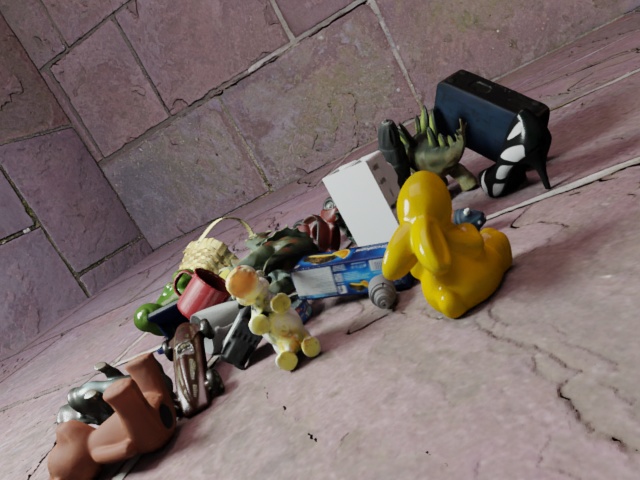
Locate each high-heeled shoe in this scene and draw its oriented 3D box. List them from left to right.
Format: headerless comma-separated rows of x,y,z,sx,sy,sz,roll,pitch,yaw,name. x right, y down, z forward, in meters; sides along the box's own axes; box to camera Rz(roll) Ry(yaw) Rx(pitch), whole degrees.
0.327,-0.156,0.959,0.086,0.145,0.249,-30,14,-9,high-heeled shoe

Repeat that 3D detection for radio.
0.337,-0.243,1.081,0.073,0.131,0.230,-37,53,-24,radio

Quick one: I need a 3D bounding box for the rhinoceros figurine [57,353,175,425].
-0.335,0.256,0.876,0.190,0.111,0.073,-17,40,-3,rhinoceros figurine

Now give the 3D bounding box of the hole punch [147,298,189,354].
-0.288,0.186,1.143,0.142,0.092,0.115,-30,-22,11,hole punch

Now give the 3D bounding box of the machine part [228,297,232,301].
-0.190,0.128,1.130,0.084,0.039,0.139,-40,27,14,machine part

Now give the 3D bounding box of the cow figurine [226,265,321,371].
-0.073,0.100,0.769,0.068,0.167,0.098,-35,14,-5,cow figurine

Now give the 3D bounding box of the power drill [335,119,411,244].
0.116,-0.101,1.101,0.086,0.231,0.207,12,56,32,power drill

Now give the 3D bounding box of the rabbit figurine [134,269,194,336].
-0.365,0.159,1.259,0.170,0.121,0.159,-23,-11,-42,rabbit figurine

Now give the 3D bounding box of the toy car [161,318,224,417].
-0.209,0.197,0.860,0.089,0.053,0.202,-27,29,-2,toy car

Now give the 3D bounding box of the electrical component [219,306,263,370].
-0.114,0.138,0.863,0.119,0.048,0.075,-60,11,5,electrical component

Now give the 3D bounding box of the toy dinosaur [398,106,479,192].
0.233,-0.174,1.127,0.105,0.198,0.471,-33,11,-5,toy dinosaur

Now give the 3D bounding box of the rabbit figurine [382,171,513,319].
0.141,0.002,0.673,0.122,0.173,0.162,-12,16,44,rabbit figurine

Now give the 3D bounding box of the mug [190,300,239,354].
-0.171,0.150,0.998,0.107,0.080,0.109,-27,3,-37,mug

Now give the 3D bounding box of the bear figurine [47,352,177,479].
-0.305,0.260,0.744,0.196,0.131,0.120,-21,11,7,bear figurine

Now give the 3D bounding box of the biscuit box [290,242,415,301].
0.055,0.049,0.865,0.203,0.059,0.063,-10,18,28,biscuit box

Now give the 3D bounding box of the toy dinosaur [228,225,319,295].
-0.067,0.041,1.037,0.192,0.131,0.405,-36,9,-15,toy dinosaur

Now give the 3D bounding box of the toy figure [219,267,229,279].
-0.196,0.101,1.254,0.089,0.082,0.180,-35,15,-34,toy figure

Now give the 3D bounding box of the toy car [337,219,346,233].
0.084,-0.063,1.246,0.162,0.109,0.103,-28,26,49,toy car

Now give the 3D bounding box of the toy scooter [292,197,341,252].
-0.003,-0.004,1.219,0.184,0.075,0.135,-39,47,42,toy scooter

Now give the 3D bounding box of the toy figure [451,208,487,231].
0.189,-0.013,0.862,0.154,0.064,0.058,-25,55,14,toy figure
